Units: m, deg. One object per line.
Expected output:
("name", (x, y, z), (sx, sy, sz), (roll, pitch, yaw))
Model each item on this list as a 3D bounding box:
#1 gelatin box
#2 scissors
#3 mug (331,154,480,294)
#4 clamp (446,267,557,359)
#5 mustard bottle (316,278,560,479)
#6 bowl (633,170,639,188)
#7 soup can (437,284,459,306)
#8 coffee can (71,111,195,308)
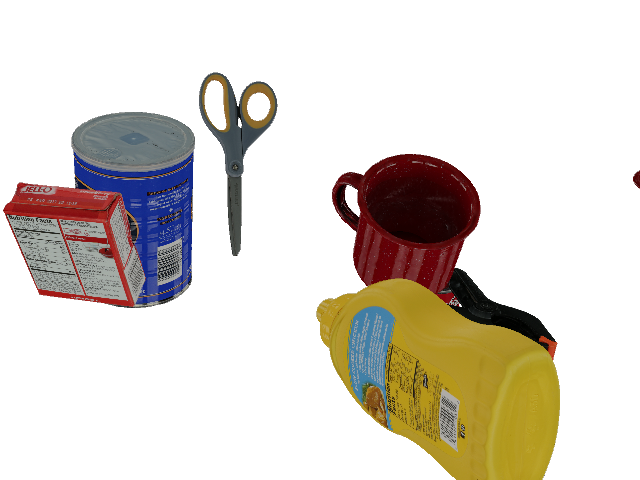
("gelatin box", (-0.164, 0.003, 0.721), (0.073, 0.030, 0.089), (6, -43, 12))
("scissors", (-0.078, -0.091, 1.174), (0.096, 0.202, 0.016), (-15, -4, -17))
("mug", (0.059, -0.011, 0.828), (0.117, 0.093, 0.081), (28, -36, 14))
("clamp", (0.157, 0.073, 1.031), (0.172, 0.039, 0.120), (24, 36, 29))
("mustard bottle", (0.058, 0.076, 0.654), (0.058, 0.096, 0.192), (-16, 27, -31))
("bowl", (0.378, -0.029, 1.013), (0.162, 0.055, 0.162), (0, 19, 0))
("soup can", (0.134, 0.092, 1.299), (0.068, 0.102, 0.068), (1, 24, -1))
("coffee can", (-0.162, -0.027, 0.930), (0.103, 0.140, 0.103), (4, 31, -2))
